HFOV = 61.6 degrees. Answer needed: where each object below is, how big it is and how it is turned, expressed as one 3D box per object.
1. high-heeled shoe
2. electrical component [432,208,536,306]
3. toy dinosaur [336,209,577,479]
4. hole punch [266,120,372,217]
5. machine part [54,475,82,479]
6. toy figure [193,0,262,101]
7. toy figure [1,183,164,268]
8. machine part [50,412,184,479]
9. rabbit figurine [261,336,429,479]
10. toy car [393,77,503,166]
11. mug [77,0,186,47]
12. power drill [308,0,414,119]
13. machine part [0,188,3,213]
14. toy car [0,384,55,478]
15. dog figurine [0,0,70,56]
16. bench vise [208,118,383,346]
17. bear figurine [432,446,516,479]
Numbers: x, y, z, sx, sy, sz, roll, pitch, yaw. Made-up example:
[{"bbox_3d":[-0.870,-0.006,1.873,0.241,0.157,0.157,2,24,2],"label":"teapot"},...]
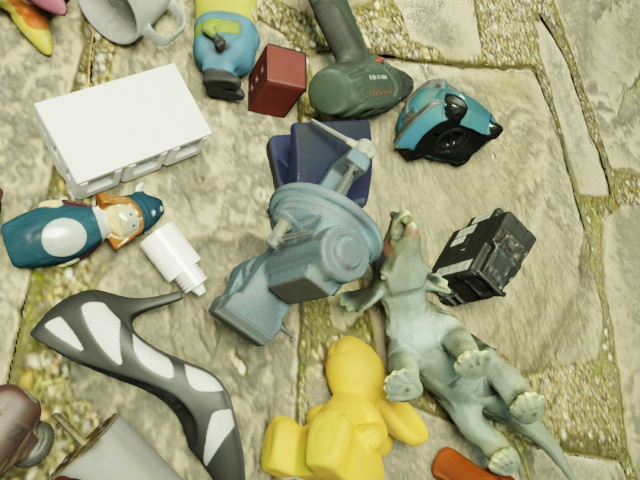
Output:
[{"bbox_3d":[-0.169,0.158,0.515,0.145,0.086,0.248,-19,81,-24],"label":"high-heeled shoe"},{"bbox_3d":[0.215,0.020,0.713,0.058,0.115,0.134,44,64,-12],"label":"electrical component"},{"bbox_3d":[0.160,0.144,0.647,0.131,0.192,0.404,-36,116,12],"label":"toy dinosaur"},{"bbox_3d":[0.006,-0.087,0.659,0.142,0.092,0.115,-10,84,-31],"label":"hole punch"},{"bbox_3d":[-0.171,0.267,0.429,0.179,0.179,0.056,49,39,-7],"label":"machine part"},{"bbox_3d":[-0.116,-0.262,0.650,0.089,0.082,0.180,12,74,-25],"label":"toy figure"},{"bbox_3d":[-0.231,-0.013,0.542,0.154,0.064,0.058,-18,48,-26],"label":"toy figure"},{"bbox_3d":[-0.158,0.246,0.494,0.243,0.079,0.079,49,62,-5],"label":"machine part"},{"bbox_3d":[0.040,0.191,0.589,0.162,0.122,0.173,29,47,-19],"label":"rabbit figurine"},{"bbox_3d":[0.174,-0.173,0.755,0.161,0.109,0.103,4,58,-34],"label":"toy car"},{"bbox_3d":[-0.200,-0.279,0.615,0.109,0.081,0.107,35,55,-8],"label":"mug"},{"bbox_3d":[0.041,-0.256,0.681,0.232,0.086,0.207,-42,121,-50],"label":"power drill"},{"bbox_3d":[-0.392,-0.005,0.446,0.201,0.087,0.201,14,71,-23],"label":"machine part"},{"bbox_3d":[-0.283,0.201,0.393,0.202,0.053,0.089,-61,144,-33],"label":"toy car"},{"bbox_3d":[-0.357,-0.271,0.518,0.219,0.108,0.191,43,49,-13],"label":"dog figurine"},{"bbox_3d":[-0.010,-0.008,0.559,0.129,0.223,0.240,34,61,-10],"label":"bench vise"},{"bbox_3d":[0.177,0.366,0.619,0.120,0.132,0.195,24,86,-17],"label":"bear figurine"}]
